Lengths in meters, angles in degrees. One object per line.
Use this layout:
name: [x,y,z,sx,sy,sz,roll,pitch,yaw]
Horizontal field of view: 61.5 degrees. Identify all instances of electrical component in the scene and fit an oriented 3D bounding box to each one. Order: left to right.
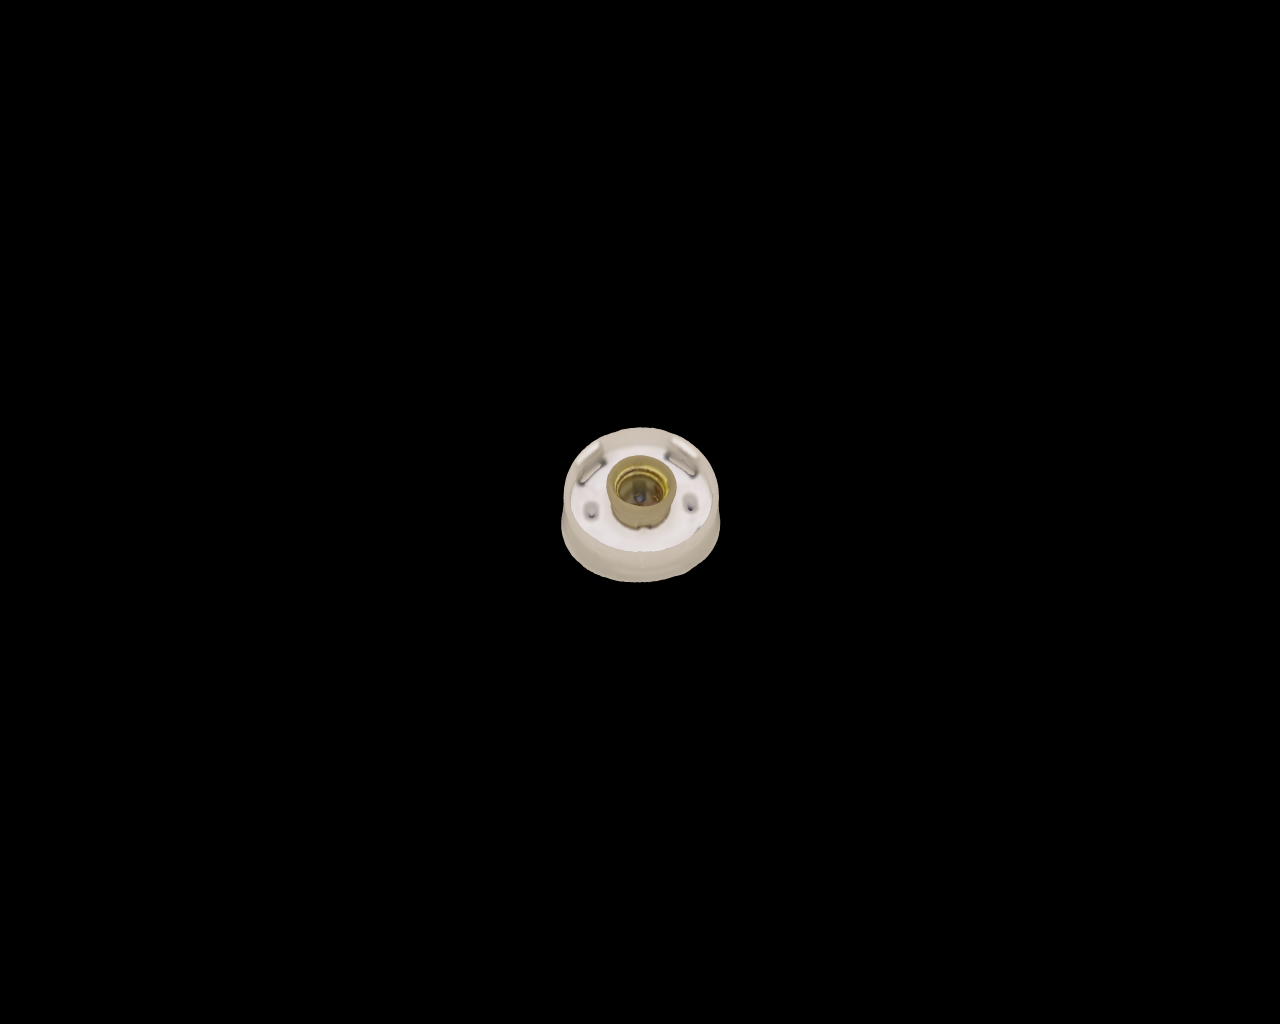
electrical component: [0.001,-0.003,0.650,0.099,0.099,0.064,0,-31,0]
